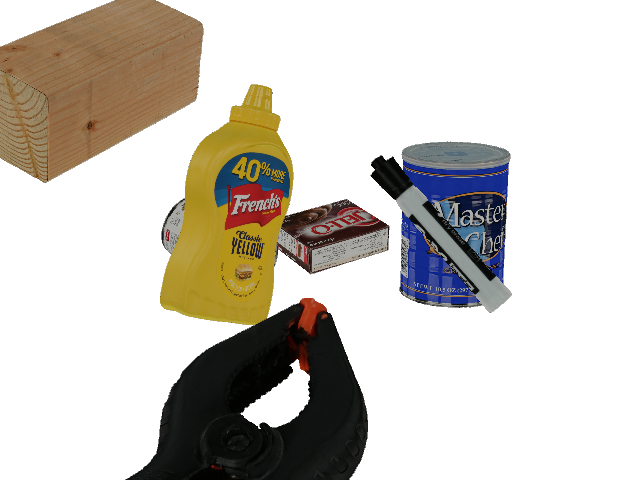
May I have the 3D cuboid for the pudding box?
[{"bbox_3d":[0.011,-0.006,1.254,0.113,0.039,0.090,-18,31,-27],"label":"pudding box"}]

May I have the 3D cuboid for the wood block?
[{"bbox_3d":[-0.208,-0.147,0.983,0.090,0.091,0.205,28,40,21],"label":"wood block"}]

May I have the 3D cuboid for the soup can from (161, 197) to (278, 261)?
[{"bbox_3d":[-0.102,0.004,1.079,0.102,0.068,0.068,28,15,31],"label":"soup can"}]

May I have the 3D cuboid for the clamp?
[{"bbox_3d":[-0.022,0.091,0.386,0.120,0.039,0.171,24,49,17],"label":"clamp"}]

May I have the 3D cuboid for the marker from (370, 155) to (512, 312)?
[{"bbox_3d":[0.074,-0.006,0.674,0.020,0.121,0.020,-40,-6,-5],"label":"marker"}]

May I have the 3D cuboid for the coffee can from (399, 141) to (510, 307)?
[{"bbox_3d":[0.129,-0.018,1.033,0.103,0.140,0.103,0,16,0],"label":"coffee can"}]

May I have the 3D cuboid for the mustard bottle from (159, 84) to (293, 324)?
[{"bbox_3d":[-0.067,-0.031,0.863,0.096,0.191,0.058,12,0,-44],"label":"mustard bottle"}]
